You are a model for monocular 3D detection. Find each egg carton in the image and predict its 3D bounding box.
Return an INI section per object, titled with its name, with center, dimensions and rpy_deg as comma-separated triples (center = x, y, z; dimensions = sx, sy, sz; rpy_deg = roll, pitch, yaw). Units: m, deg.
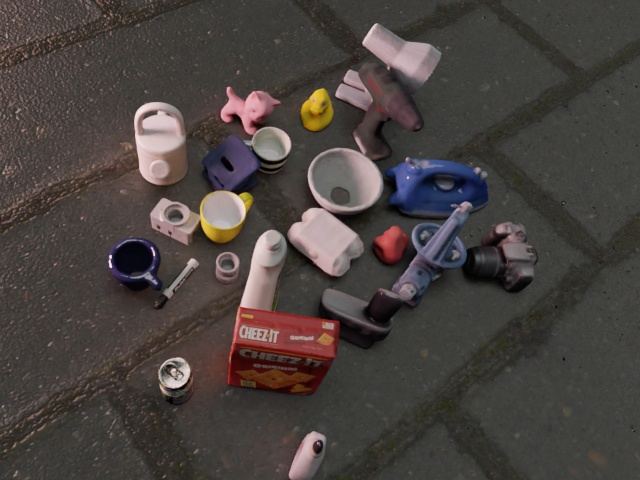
[egg carton]
center = 0.011, 0.004, 1.185
dimensions = 0.150, 0.069, 0.107
rpy_deg = 37, 60, 10

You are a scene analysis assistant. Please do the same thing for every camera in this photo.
[camera]
center = 0.383, 0.029, 1.231
dimensions = 0.137, 0.101, 0.143
rpy_deg = 2, 60, -11

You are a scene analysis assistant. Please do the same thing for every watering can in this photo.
[watering can]
center = -0.319, -0.199, 1.160
dimensions = 0.101, 0.194, 0.172
rpy_deg = -21, 67, -22

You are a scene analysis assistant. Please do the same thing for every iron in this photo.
[iron]
center = 0.282, -0.130, 1.278
dimensions = 0.258, 0.141, 0.118
rpy_deg = 3, 60, -10

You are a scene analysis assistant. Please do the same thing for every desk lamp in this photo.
[desk lamp]
center = 0.162, -0.402, 1.367
dimensions = 0.203, 0.213, 0.118
rpy_deg = 24, 58, 2

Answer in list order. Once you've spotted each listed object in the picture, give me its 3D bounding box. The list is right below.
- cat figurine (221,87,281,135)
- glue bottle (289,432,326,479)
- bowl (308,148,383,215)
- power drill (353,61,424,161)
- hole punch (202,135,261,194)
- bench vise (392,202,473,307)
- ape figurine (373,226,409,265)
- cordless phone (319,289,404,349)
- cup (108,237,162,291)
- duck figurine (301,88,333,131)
[cat figurine]
center = -0.158, -0.307, 1.301
dimensions = 0.127, 0.117, 0.067
rpy_deg = 26, 59, 4
[glue bottle]
center = -0.014, 0.344, 0.922
dimensions = 0.037, 0.173, 0.078
rpy_deg = 21, 58, 1
[bowl]
center = 0.051, -0.116, 1.260
dimensions = 0.167, 0.074, 0.167
rpy_deg = 5, 59, -9
[power drill]
center = 0.146, -0.280, 1.297
dimensions = 0.076, 0.208, 0.229
rpy_deg = -17, 65, -20
[hole punch]
center = -0.190, -0.152, 1.220
dimensions = 0.101, 0.091, 0.108
rpy_deg = -34, 72, -26
[bench vise]
center = 0.235, 0.032, 1.128
dimensions = 0.121, 0.219, 0.207
rpy_deg = 19, 58, 0
[ape figurine]
center = 0.153, 0.004, 1.202
dimensions = 0.078, 0.092, 0.076
rpy_deg = 11, 59, -6
[cordless phone]
center = 0.078, 0.118, 1.066
dimensions = 0.147, 0.185, 0.094
rpy_deg = 19, 58, 0
[cup]
center = -0.331, 0.063, 1.063
dimensions = 0.117, 0.095, 0.092
rpy_deg = 42, 61, 13
[duck figurine]
center = -0.002, -0.323, 1.362
dimensions = 0.077, 0.086, 0.104
rpy_deg = 20, 58, 0
